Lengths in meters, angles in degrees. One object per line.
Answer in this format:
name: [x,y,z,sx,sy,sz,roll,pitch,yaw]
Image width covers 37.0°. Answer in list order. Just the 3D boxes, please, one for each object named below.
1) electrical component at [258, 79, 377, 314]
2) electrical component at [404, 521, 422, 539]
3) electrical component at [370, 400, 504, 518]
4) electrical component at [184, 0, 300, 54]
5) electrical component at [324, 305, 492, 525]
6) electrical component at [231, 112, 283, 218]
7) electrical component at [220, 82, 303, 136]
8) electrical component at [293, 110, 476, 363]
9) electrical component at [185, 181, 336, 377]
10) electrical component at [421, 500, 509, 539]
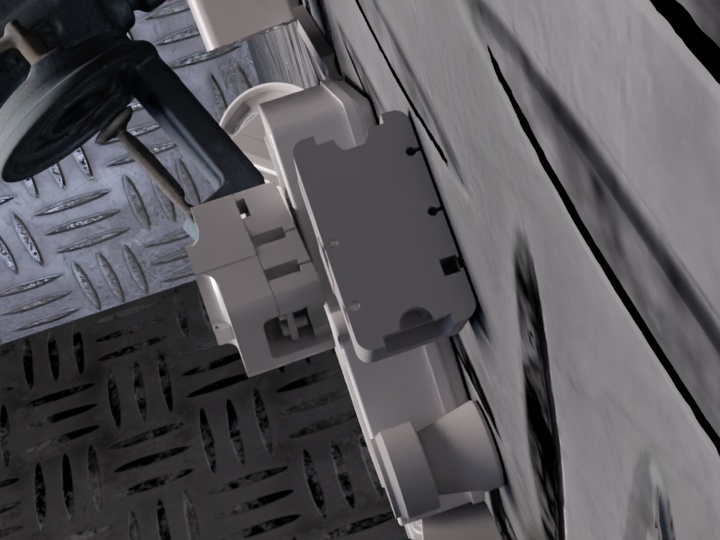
electrical component: [-0.015,-0.045,0.608,0.108,0.056,0.108,-118,11,-72]
electrical component: [0.068,0.205,0.700,0.099,0.048,0.099,-116,8,-66]
electrical component: [0.037,0.093,0.526,0.045,0.055,0.045,162,90,-87]
electrical component: [-0.089,-0.203,0.806,0.113,0.078,0.057,-123,12,-78]
electrical component: [0.024,0.068,0.600,0.108,0.056,0.108,-122,14,-77]
electrical component: [-0.055,-0.066,0.758,0.096,0.061,0.061,22,145,31]
electrical component: [-0.065,-0.098,0.860,0.064,0.099,0.099,-57,-51,-86]
electrical component: [0.009,-0.011,0.452,0.055,0.050,0.089,90,161,-79]
electrical component: [-0.055,0.005,0.557,0.050,0.056,0.089,79,169,-45]
electrical component: [0.056,0.173,0.588,0.099,0.064,0.099,161,90,-87]
